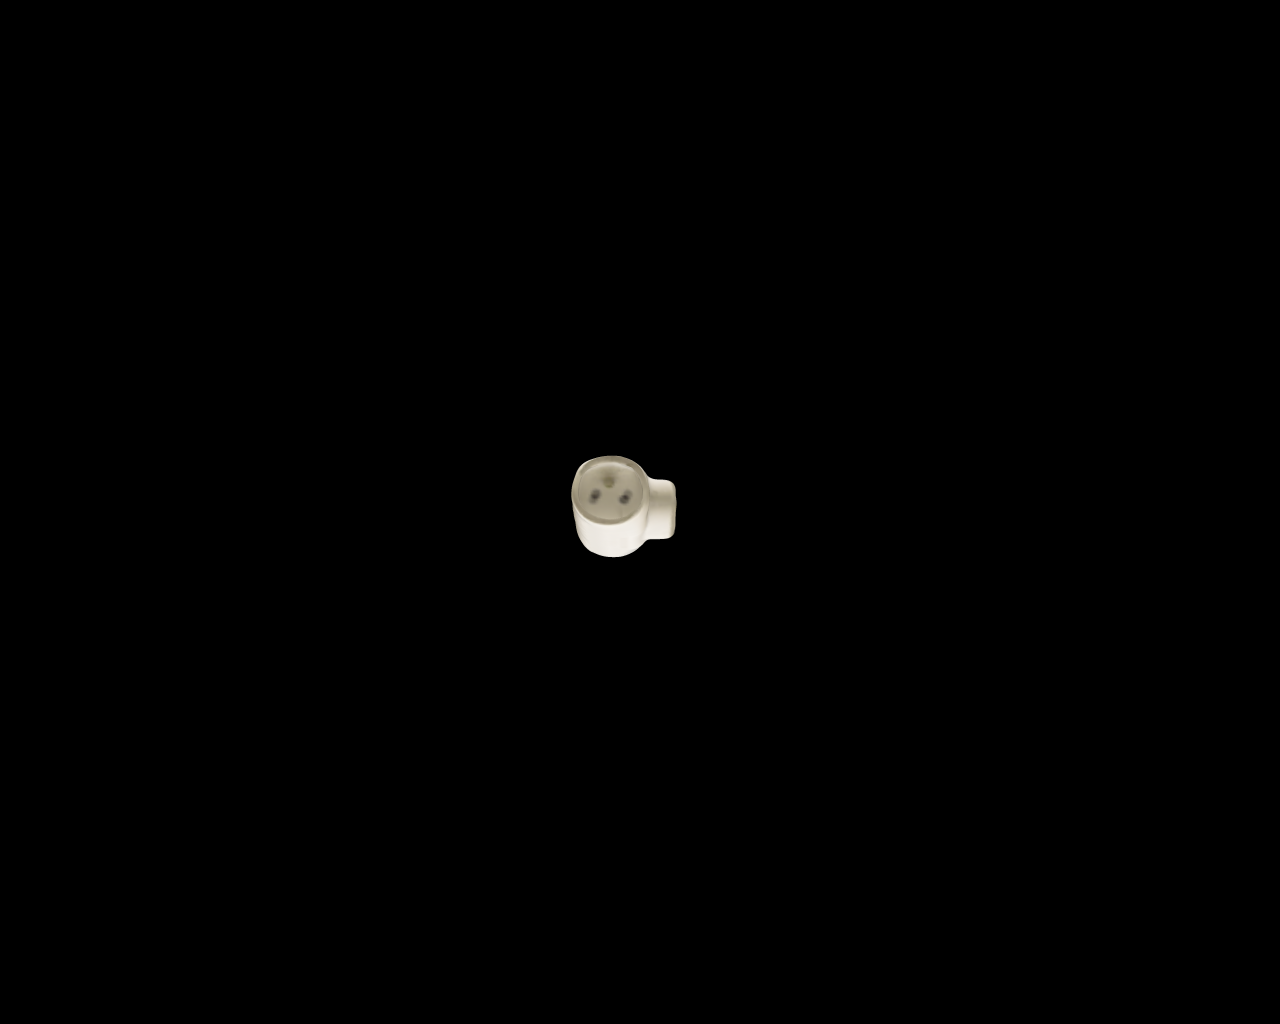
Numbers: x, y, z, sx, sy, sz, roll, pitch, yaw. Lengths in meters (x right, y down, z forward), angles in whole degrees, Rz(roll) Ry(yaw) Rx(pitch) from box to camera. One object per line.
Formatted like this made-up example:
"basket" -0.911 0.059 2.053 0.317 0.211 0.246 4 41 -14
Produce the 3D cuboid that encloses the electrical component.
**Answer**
"electrical component" 0.001 -0.003 0.650 0.079 0.043 0.077 0 -17 0
